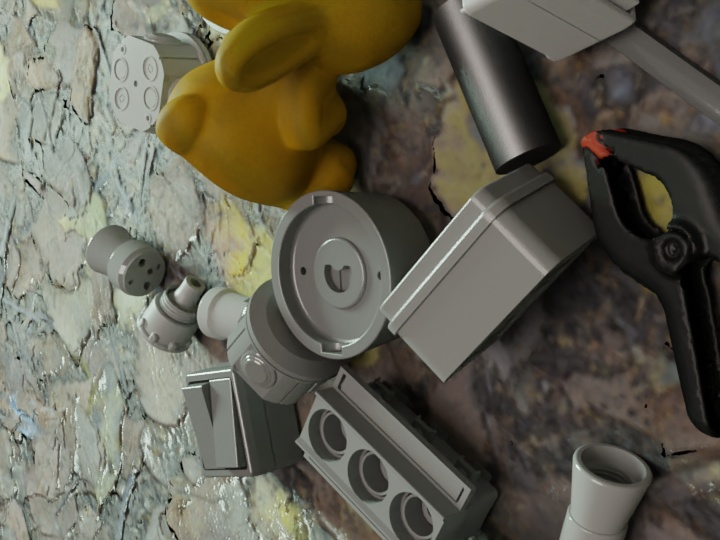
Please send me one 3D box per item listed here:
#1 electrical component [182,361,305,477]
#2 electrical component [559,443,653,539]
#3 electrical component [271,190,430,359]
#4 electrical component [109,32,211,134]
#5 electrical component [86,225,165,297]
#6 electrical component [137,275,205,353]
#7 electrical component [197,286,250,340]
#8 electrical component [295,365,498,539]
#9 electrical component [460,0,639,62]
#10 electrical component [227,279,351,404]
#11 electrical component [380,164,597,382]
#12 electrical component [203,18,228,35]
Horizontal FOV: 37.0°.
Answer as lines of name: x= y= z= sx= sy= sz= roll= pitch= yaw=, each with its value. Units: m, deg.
electrical component: x=-0.090 y=0.104 z=0.805 sx=0.062 sy=0.061 sz=0.096 roll=-12 pitch=89 yaw=44
electrical component: x=0.136 y=0.137 z=0.608 sx=0.044 sy=0.044 sz=0.065 roll=29 pitch=121 yaw=37
electrical component: x=0.000 y=0.000 z=0.702 sx=0.108 sy=0.060 sz=0.108 roll=9 pitch=103 yaw=43
electrical component: x=-0.153 y=-0.144 z=0.832 sx=0.080 sy=0.051 sz=0.080 roll=9 pitch=102 yaw=43
electrical component: x=-0.196 y=-0.007 z=0.900 sx=0.055 sy=0.045 sz=0.045 roll=30 pitch=116 yaw=36
electrical component: x=-0.146 y=0.032 z=0.859 sx=0.048 sy=0.048 sz=0.062 roll=51 pitch=120 yaw=26
electrical component: x=-0.093 y=0.035 z=0.813 sx=0.046 sy=0.040 sz=0.040 roll=10 pitch=104 yaw=37
electrical component: x=0.024 y=0.127 z=0.697 sx=0.121 sy=0.063 sz=0.078 roll=41 pitch=123 yaw=32
electrical component: x=0.094 y=-0.159 z=0.554 sx=0.061 sy=0.096 sz=0.061 roll=-20 pitch=64 yaw=44
electrical component: x=-0.048 y=0.049 z=0.744 sx=0.051 sy=0.080 sz=0.080 roll=-48 pitch=64 yaw=44
electrical component: x=0.073 y=0.001 z=0.614 sx=0.057 sy=0.078 sz=0.113 roll=47 pitch=127 yaw=11
electrical component: x=-0.075 y=-0.210 z=0.740 sx=0.108 sy=0.060 sz=0.108 roll=9 pitch=102 yaw=43
